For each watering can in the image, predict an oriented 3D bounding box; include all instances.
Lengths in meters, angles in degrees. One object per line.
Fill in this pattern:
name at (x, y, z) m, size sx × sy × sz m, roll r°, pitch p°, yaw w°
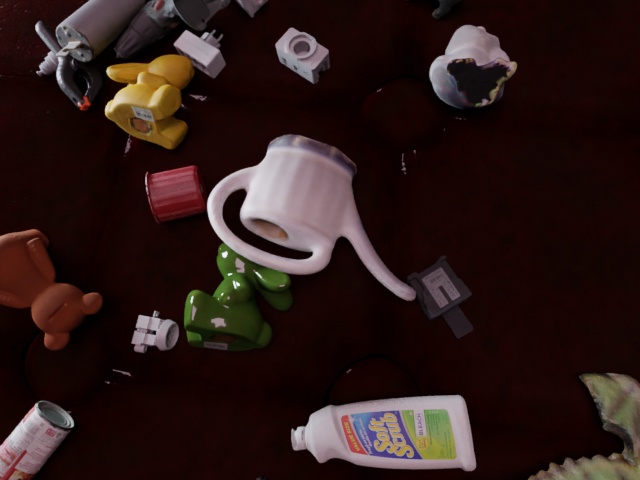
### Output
watering can at (0.002, -0.041, 0.816) m, size 0.348 × 0.102 × 0.228 m, roll 18°, pitch 66°, yaw 0°

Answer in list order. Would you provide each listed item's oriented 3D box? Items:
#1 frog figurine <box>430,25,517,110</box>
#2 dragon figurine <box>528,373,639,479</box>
frog figurine at (0.258, -0.303, 0.901) m, size 0.137 × 0.120 × 0.163 m, roll -14°, pitch 37°, yaw 9°
dragon figurine at (0.397, 0.303, 0.706) m, size 0.411 × 0.119 × 0.248 m, roll 14°, pitch 58°, yaw 6°
